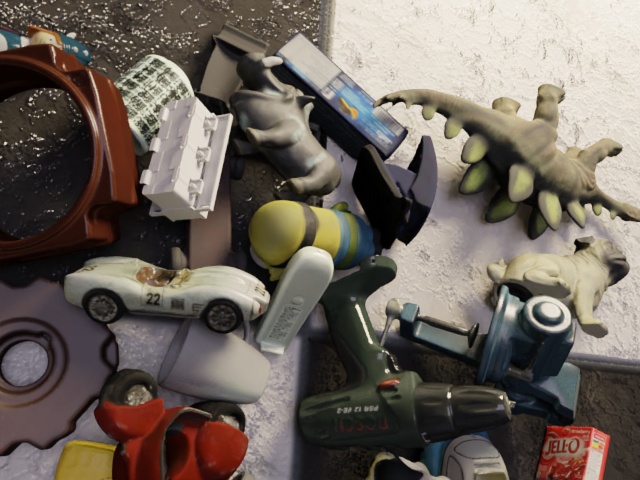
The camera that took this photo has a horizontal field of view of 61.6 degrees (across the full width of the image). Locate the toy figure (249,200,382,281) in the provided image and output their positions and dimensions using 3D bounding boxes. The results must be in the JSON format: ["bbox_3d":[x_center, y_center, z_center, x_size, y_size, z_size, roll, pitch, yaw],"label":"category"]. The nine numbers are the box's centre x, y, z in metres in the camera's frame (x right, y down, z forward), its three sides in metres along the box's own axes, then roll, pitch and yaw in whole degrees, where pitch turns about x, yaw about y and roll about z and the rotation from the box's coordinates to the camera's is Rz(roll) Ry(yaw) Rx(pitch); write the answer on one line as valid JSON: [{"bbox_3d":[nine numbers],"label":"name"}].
[{"bbox_3d":[-0.002,-0.005,0.644,0.180,0.089,0.082,5,45,-32],"label":"toy figure"}]

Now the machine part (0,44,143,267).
[{"bbox_3d":[-0.297,-0.080,0.540,0.201,0.087,0.201,-11,88,1],"label":"machine part"}]

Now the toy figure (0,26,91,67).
[{"bbox_3d":[-0.350,-0.216,0.625,0.154,0.058,0.064,-8,120,-21],"label":"toy figure"}]

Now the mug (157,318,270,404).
[{"bbox_3d":[-0.109,0.129,0.594,0.107,0.081,0.109,30,52,-17],"label":"mug"}]

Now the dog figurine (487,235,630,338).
[{"bbox_3d":[0.335,0.041,0.759,0.172,0.121,0.190,44,52,-6],"label":"dog figurine"}]

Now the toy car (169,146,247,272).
[{"bbox_3d":[-0.134,-0.030,0.640,0.089,0.053,0.202,3,69,-21],"label":"toy car"}]

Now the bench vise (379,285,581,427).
[{"bbox_3d":[0.196,0.131,0.655,0.241,0.223,0.129,16,62,19],"label":"bench vise"}]

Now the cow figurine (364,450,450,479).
[{"bbox_3d":[0.065,0.313,0.575,0.098,0.068,0.167,32,81,-27],"label":"cow figurine"}]

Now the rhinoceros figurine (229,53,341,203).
[{"bbox_3d":[-0.044,-0.132,0.639,0.112,0.073,0.190,-34,92,-21],"label":"rhinoceros figurine"}]

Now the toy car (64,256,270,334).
[{"bbox_3d":[-0.152,0.052,0.548,0.202,0.073,0.056,5,106,-2],"label":"toy car"}]

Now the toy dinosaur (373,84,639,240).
[{"bbox_3d":[0.289,-0.121,0.768,0.471,0.105,0.198,27,69,-14],"label":"toy dinosaur"}]

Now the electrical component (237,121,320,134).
[{"bbox_3d":[-0.055,-0.147,0.704,0.102,0.045,0.078,26,70,-9],"label":"electrical component"}]

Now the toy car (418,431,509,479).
[{"bbox_3d":[0.174,0.286,0.622,0.109,0.103,0.161,8,74,-17],"label":"toy car"}]

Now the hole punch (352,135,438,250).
[{"bbox_3d":[0.106,-0.060,0.683,0.092,0.142,0.116,-16,70,-16],"label":"hole punch"}]

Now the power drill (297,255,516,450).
[{"bbox_3d":[0.075,0.126,0.601,0.232,0.086,0.207,-24,67,22],"label":"power drill"}]

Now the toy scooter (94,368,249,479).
[{"bbox_3d":[-0.139,0.211,0.508,0.183,0.075,0.135,40,35,-42],"label":"toy scooter"}]

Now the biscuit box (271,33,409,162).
[{"bbox_3d":[0.022,-0.183,0.731,0.202,0.063,0.059,42,66,-3],"label":"biscuit box"}]

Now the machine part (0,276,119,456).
[{"bbox_3d":[-0.298,0.123,0.540,0.179,0.056,0.179,5,73,-18],"label":"machine part"}]

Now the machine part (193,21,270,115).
[{"bbox_3d":[-0.119,-0.224,0.711,0.084,0.039,0.139,29,66,-14],"label":"machine part"}]
